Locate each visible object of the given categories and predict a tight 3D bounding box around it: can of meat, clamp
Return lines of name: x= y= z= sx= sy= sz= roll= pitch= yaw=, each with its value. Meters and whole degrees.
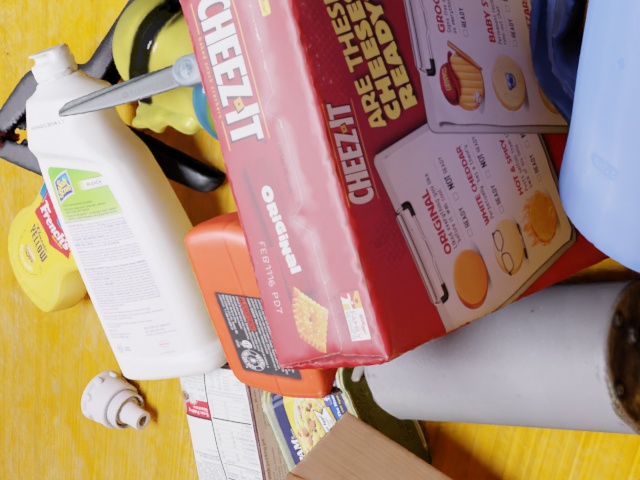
can of meat: x=0.019 y=0.128 z=0.710 sx=0.084 sy=0.057 sz=0.102 roll=-29 pitch=82 yaw=47
clamp: x=-0.175 y=-0.109 z=0.821 sx=0.210 sy=0.036 sz=0.164 roll=-5 pitch=96 yaw=26

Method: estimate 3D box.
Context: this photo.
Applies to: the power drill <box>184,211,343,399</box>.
power drill: x=0.009 y=-0.026 z=0.546 sx=0.057 sy=0.187 sz=0.184 roll=4 pitch=127 yaw=33

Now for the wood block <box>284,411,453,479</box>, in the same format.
wood block: x=0.068 y=0.204 z=0.608 sx=0.206 sy=0.090 sz=0.090 roll=30 pitch=126 yaw=17

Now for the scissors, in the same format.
scissors: x=-0.070 y=-0.121 z=0.641 sx=0.202 sy=0.016 sz=0.096 roll=3 pitch=91 yaw=21

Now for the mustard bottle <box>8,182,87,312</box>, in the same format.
mustard bottle: x=-0.208 y=-0.016 z=0.917 sx=0.192 sy=0.058 sz=0.096 roll=-40 pitch=69 yaw=47

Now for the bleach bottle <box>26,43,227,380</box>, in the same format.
bleach bottle: x=-0.142 y=-0.021 z=0.777 sx=0.103 sy=0.068 sz=0.251 roll=-10 pitch=110 yaw=28

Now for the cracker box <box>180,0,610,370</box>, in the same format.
cracker box: x=0.052 y=-0.049 z=0.489 sx=0.072 sy=0.213 sz=0.164 roll=-13 pitch=93 yaw=44

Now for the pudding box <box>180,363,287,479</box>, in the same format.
pudding box: x=-0.063 y=0.141 z=0.821 sx=0.090 sy=0.039 sz=0.113 roll=1 pitch=105 yaw=47

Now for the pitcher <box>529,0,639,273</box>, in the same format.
pitcher: x=0.153 y=-0.114 z=0.377 sx=0.149 sy=0.145 sz=0.243 roll=4 pitch=127 yaw=10
